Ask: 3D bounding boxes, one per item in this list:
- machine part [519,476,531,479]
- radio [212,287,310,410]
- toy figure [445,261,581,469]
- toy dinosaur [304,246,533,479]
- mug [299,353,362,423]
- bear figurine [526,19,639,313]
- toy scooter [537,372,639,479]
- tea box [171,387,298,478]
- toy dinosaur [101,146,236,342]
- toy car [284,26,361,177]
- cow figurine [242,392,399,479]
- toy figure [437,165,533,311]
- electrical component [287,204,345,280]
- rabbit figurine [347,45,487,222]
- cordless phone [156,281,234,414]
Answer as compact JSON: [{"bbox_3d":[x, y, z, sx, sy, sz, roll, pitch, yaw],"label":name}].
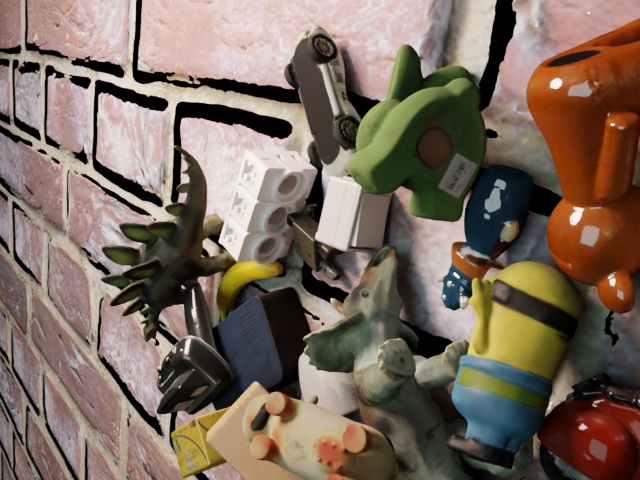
[{"bbox_3d":[0.236,0.301,0.434,0.243,0.079,0.079,50,131,8],"label":"machine part"},{"bbox_3d":[-0.105,0.177,0.834,0.229,0.073,0.131,-40,66,44],"label":"radio"},{"bbox_3d":[0.171,0.107,0.473,0.089,0.082,0.180,11,74,26],"label":"toy figure"},{"bbox_3d":[0.109,0.208,0.578,0.404,0.131,0.192,66,153,8],"label":"toy dinosaur"},{"bbox_3d":[0.010,0.197,0.711,0.109,0.081,0.107,-53,46,42],"label":"mug"},{"bbox_3d":[0.236,-0.055,0.417,0.132,0.120,0.195,-21,108,7],"label":"bear figurine"},{"bbox_3d":[0.268,0.159,0.420,0.184,0.075,0.135,21,107,43],"label":"toy scooter"},{"bbox_3d":[-0.116,0.278,0.783,0.098,0.169,0.068,-41,62,44],"label":"tea box"},{"bbox_3d":[-0.242,0.028,0.875,0.105,0.198,0.471,52,131,27],"label":"toy dinosaur"},{"bbox_3d":[0.008,-0.173,0.682,0.073,0.056,0.201,-32,70,51],"label":"toy car"},{"bbox_3d":[-0.007,0.206,0.557,0.195,0.127,0.085,7,68,42],"label":"cow figurine"},{"bbox_3d":[0.162,0.005,0.530,0.058,0.064,0.154,16,117,6],"label":"toy figure"},{"bbox_3d":[-0.002,-0.002,0.723,0.102,0.045,0.078,38,149,41],"label":"electrical component"},{"bbox_3d":[0.084,-0.115,0.556,0.170,0.121,0.159,-137,64,-67],"label":"rabbit figurine"},{"bbox_3d":[-0.212,0.170,0.854,0.146,0.088,0.184,-48,49,41],"label":"cordless phone"}]
